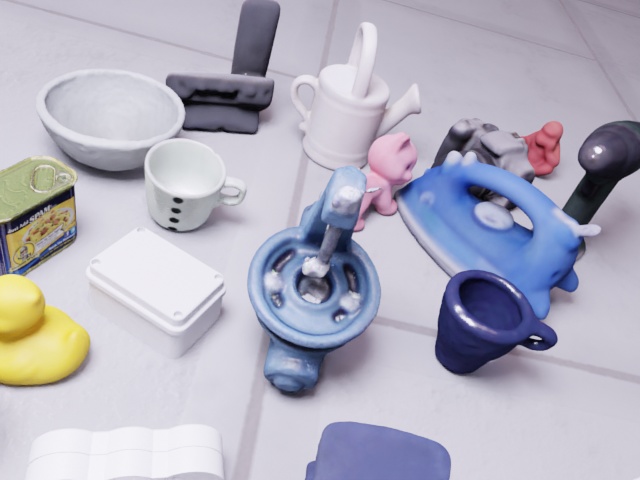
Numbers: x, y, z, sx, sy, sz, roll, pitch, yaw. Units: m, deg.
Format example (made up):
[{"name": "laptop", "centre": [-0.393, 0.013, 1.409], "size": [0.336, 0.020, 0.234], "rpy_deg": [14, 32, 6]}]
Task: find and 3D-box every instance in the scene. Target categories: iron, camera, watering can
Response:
[{"name": "iron", "centre": [0.204, -0.031, 0.697], "size": [0.119, 0.141, 0.257], "rpy_deg": [-27, 58, -39]}, {"name": "camera", "centre": [0.218, -0.114, 0.822], "size": [0.137, 0.101, 0.143], "rpy_deg": [-14, 50, -31]}, {"name": "watering can", "centre": [0.051, -0.199, 0.783], "size": [0.173, 0.194, 0.100], "rpy_deg": [-5, 46, -24]}]

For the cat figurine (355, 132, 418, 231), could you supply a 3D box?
[{"name": "cat figurine", "centre": [0.075, -0.087, 0.729], "size": [0.067, 0.118, 0.128], "rpy_deg": [41, 46, 24]}]

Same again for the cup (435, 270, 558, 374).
[{"name": "cup", "centre": [0.168, 0.097, 0.582], "size": [0.117, 0.095, 0.092], "rpy_deg": [24, 42, 6]}]

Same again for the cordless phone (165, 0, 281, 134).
[{"name": "cordless phone", "centre": [-0.129, -0.245, 0.774], "size": [0.148, 0.185, 0.094], "rpy_deg": [-4, 46, -23]}]

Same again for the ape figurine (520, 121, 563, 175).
[{"name": "ape figurine", "centre": [0.354, -0.150, 0.916], "size": [0.076, 0.092, 0.077], "rpy_deg": [-19, 54, -35]}]

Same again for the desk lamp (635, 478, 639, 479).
[{"name": "desk lamp", "centre": [0.210, 0.245, 0.349], "size": [0.202, 0.213, 0.118], "rpy_deg": [36, 44, 19]}]

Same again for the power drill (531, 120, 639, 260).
[{"name": "power drill", "centre": [0.343, -0.061, 0.729], "size": [0.075, 0.208, 0.230], "rpy_deg": [41, 46, 24]}]

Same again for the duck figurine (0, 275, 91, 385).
[{"name": "duck figurine", "centre": [-0.244, 0.067, 0.472], "size": [0.104, 0.086, 0.077], "rpy_deg": [16, 41, -3]}]

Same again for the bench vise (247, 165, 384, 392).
[{"name": "bench vise", "centre": [-0.007, 0.001, 0.528], "size": [0.122, 0.220, 0.207], "rpy_deg": [3, 44, -17]}]

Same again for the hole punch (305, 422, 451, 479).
[{"name": "hole punch", "centre": [0.042, 0.202, 0.427], "size": [0.109, 0.091, 0.101], "rpy_deg": [13, 42, -5]}]

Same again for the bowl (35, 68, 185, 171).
[{"name": "bowl", "centre": [-0.251, -0.136, 0.696], "size": [0.167, 0.075, 0.167], "rpy_deg": [10, 42, -9]}]
